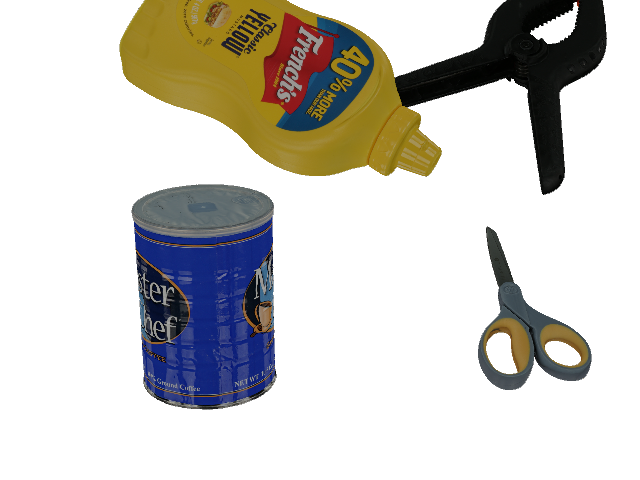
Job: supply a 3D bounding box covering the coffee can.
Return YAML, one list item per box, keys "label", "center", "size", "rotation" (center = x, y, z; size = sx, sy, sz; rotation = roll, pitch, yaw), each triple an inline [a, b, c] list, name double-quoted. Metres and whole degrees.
- label: "coffee can"
  center: [-0.085, 0.040, 0.795]
  size: [0.103, 0.140, 0.103]
  rotation: [0, 20, 0]

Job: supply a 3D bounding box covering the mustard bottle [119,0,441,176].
- label: "mustard bottle"
  center: [-0.016, -0.092, 0.626]
  size: [0.192, 0.096, 0.058]
  rotation: [31, -25, 10]

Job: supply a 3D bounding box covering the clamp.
- label: "clamp"
  center: [0.163, -0.130, 0.819]
  size: [0.165, 0.209, 0.036]
  rotation: [37, -22, 28]

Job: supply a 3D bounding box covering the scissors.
- label: "scissors"
  center: [0.176, 0.053, 0.882]
  size: [0.096, 0.016, 0.201]
  rotation: [9, 37, 9]
